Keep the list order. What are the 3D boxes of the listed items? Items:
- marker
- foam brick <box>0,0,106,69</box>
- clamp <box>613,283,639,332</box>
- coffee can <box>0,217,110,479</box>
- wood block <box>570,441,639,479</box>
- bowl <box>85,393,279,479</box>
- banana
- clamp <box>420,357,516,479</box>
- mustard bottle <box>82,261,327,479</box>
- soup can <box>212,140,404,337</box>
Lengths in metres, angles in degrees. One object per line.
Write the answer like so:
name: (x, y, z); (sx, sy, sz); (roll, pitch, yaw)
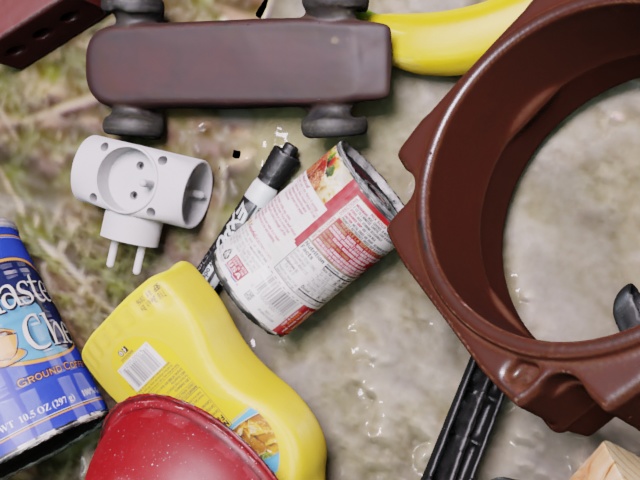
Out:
marker: (-0.049, -0.008, 0.658); (0.020, 0.020, 0.121); (35, 99, 14)
foam brick: (-0.187, -0.153, 0.685); (0.078, 0.053, 0.051); (-28, 81, 15)
clamp: (0.219, 0.106, 0.559); (0.120, 0.039, 0.171); (-3, 94, 35)
coffee can: (-0.206, 0.071, 0.661); (0.103, 0.102, 0.140); (-32, 81, 14)
wood block: (0.123, 0.215, 0.532); (0.090, 0.091, 0.206); (29, 111, -17)
bowl: (-0.084, 0.170, 0.607); (0.162, 0.055, 0.162); (19, 125, 29)
banana: (0.108, -0.135, 0.603); (0.198, 0.037, 0.069); (-14, 87, 16)
clamp: (0.059, 0.161, 0.565); (0.036, 0.164, 0.210); (25, 106, -3)
mustard bottle: (-0.052, 0.111, 0.629); (0.191, 0.058, 0.096); (50, 122, 5)
soup can: (-0.004, 0.001, 0.619); (0.102, 0.068, 0.068); (-40, 79, 13)
